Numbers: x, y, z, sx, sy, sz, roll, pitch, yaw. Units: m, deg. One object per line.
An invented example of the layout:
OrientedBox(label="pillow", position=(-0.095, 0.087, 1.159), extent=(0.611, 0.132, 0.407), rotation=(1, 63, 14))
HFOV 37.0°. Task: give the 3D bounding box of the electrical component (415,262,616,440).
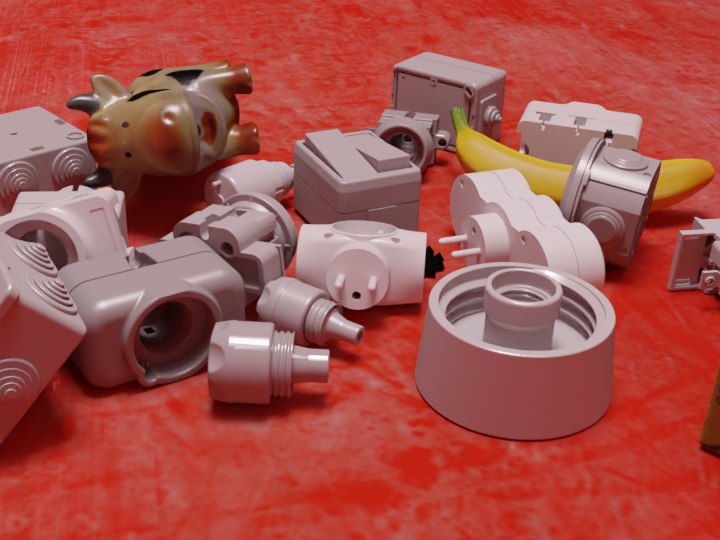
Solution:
OrientedBox(label="electrical component", position=(0.085, 0.034, 0.578), extent=(0.108, 0.060, 0.108), rotation=(2, 29, -1))

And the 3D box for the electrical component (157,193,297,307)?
OrientedBox(label="electrical component", position=(-0.075, -0.013, 0.656), extent=(0.078, 0.058, 0.057), rotation=(9, 29, 29))

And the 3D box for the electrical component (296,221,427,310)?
OrientedBox(label="electrical component", position=(0.000, 0.000, 0.642), extent=(0.077, 0.044, 0.079), rotation=(4, 15, 4))

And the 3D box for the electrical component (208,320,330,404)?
OrientedBox(label="electrical component", position=(-0.047, 0.049, 0.561), extent=(0.062, 0.043, 0.043), rotation=(3, 29, -1))

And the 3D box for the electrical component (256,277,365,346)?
OrientedBox(label="electrical component", position=(-0.026, 0.027, 0.610), extent=(0.061, 0.035, 0.035), rotation=(20, 33, 23))

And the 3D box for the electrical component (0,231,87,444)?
OrientedBox(label="electrical component", position=(-0.186, 0.033, 0.529), extent=(0.048, 0.099, 0.100), rotation=(35, 6, -39))

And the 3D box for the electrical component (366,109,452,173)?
OrientedBox(label="electrical component", position=(0.035, -0.099, 0.835), extent=(0.066, 0.048, 0.055), rotation=(8, 22, 9))

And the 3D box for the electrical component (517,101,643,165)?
OrientedBox(label="electrical component", position=(0.169, -0.096, 0.833), extent=(0.089, 0.050, 0.055), rotation=(10, 30, 14))

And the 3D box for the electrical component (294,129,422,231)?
OrientedBox(label="electrical component", position=(-0.006, -0.061, 0.746), extent=(0.062, 0.061, 0.096), rotation=(-12, 31, -23))

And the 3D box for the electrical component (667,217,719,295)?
OrientedBox(label="electrical component", position=(0.240, -0.001, 0.675), extent=(0.081, 0.042, 0.063), rotation=(-4, 33, -10))

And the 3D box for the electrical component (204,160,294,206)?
OrientedBox(label="electrical component", position=(-0.073, -0.058, 0.757), extent=(0.040, 0.040, 0.078), rotation=(25, 36, 35))

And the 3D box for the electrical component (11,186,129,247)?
OrientedBox(label="electrical component", position=(-0.183, -0.030, 0.689), extent=(0.066, 0.047, 0.076), rotation=(-1, 29, -6))

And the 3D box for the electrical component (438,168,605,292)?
OrientedBox(label="electrical component", position=(0.087, -0.018, 0.682), extent=(0.074, 0.052, 0.138), rotation=(-9, 30, -19))

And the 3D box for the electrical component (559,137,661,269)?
OrientedBox(label="electrical component", position=(0.162, -0.043, 0.707), extent=(0.051, 0.080, 0.080), rotation=(18, 32, 17))

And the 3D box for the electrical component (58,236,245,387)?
OrientedBox(label="electrical component", position=(-0.113, 0.024, 0.590), extent=(0.095, 0.053, 0.059), rotation=(-16, 33, -30))

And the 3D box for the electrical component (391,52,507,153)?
OrientedBox(label="electrical component", position=(0.080, -0.138, 0.892), extent=(0.096, 0.061, 0.061), rotation=(21, 34, 30))

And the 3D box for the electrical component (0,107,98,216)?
OrientedBox(label="electrical component", position=(-0.245, -0.076, 0.769), extent=(0.100, 0.048, 0.100), rotation=(-22, 37, -37))

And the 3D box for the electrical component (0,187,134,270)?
OrientedBox(label="electrical component", position=(-0.181, -0.010, 0.619), extent=(0.089, 0.050, 0.055), rotation=(-16, 12, -3))
